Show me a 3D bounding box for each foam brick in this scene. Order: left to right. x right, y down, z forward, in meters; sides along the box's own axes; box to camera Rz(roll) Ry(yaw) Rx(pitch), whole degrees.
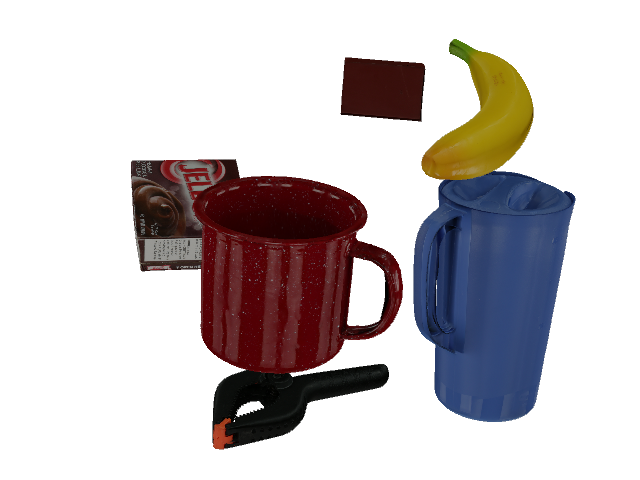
[{"bbox_3d":[0.059,-0.143,1.011,0.078,0.051,0.053,5,14,3],"label":"foam brick"}]

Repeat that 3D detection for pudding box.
[{"bbox_3d":[-0.107,-0.023,0.873,0.090,0.039,0.113,-3,40,-11],"label":"pudding box"}]

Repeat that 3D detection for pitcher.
[{"bbox_3d":[0.170,0.060,1.086,0.149,0.243,0.145,5,21,8],"label":"pitcher"}]

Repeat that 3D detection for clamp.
[{"bbox_3d":[-0.034,0.153,1.094,0.165,0.036,0.209,15,29,20],"label":"clamp"}]

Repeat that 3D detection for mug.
[{"bbox_3d":[-0.012,0.021,0.578,0.117,0.081,0.093,11,24,14],"label":"mug"}]

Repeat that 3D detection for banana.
[{"bbox_3d":[0.114,-0.086,0.748,0.069,0.037,0.197,9,33,7],"label":"banana"}]
